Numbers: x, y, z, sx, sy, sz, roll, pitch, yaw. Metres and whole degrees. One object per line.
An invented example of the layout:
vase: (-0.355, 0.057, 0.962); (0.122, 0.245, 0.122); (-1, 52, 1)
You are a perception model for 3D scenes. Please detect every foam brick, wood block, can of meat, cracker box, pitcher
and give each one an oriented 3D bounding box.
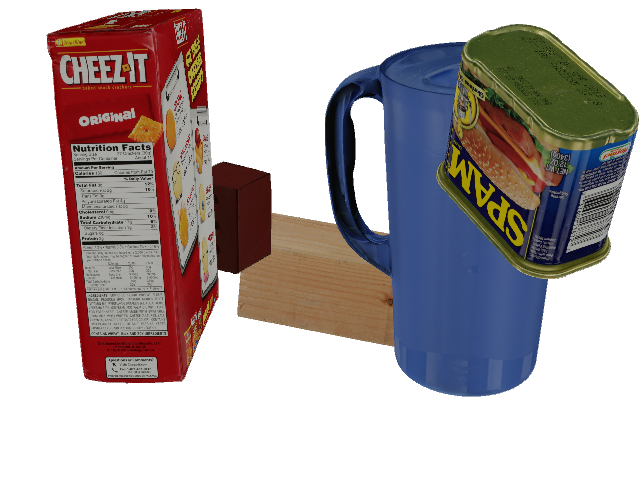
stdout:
foam brick: (-0.077, -0.020, 0.907); (0.053, 0.078, 0.051); (14, 25, 30)
wood block: (0.028, 0.042, 1.095); (0.206, 0.091, 0.090); (11, 22, 10)
can of meat: (0.106, -0.046, 0.530); (0.057, 0.084, 0.102); (-17, 46, -21)
cracker box: (-0.115, -0.036, 0.693); (0.072, 0.214, 0.164); (-2, 16, 3)
pitcher: (0.098, -0.015, 0.771); (0.144, 0.243, 0.149); (-16, 29, -30)
